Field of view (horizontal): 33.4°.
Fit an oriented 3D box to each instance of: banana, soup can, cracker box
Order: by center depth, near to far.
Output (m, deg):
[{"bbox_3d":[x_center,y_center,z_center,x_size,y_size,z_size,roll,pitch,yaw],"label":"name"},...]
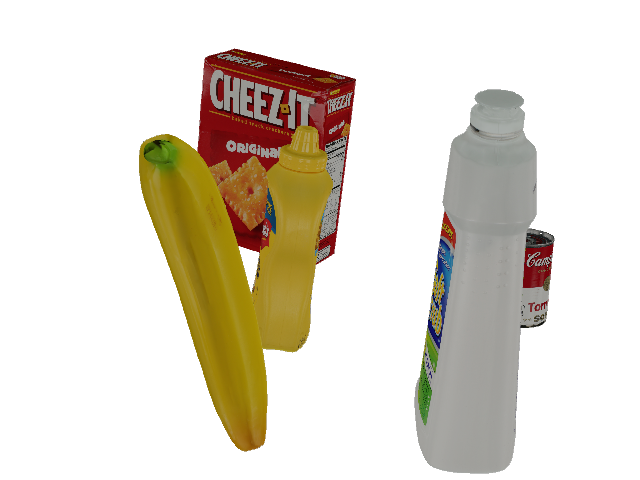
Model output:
[{"bbox_3d":[-0.062,0.020,0.553,0.037,0.198,0.069,-8,34,11],"label":"banana"},{"bbox_3d":[-0.058,-0.093,1.211,0.164,0.214,0.072,18,26,24],"label":"cracker box"},{"bbox_3d":[0.234,0.043,1.246,0.068,0.102,0.068,1,17,-1],"label":"soup can"}]

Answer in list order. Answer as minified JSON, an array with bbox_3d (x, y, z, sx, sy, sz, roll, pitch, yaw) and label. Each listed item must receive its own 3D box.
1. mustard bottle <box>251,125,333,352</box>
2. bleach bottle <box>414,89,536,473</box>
[{"bbox_3d":[-0.025,-0.006,0.929,0.058,0.192,0.096,8,21,-5],"label":"mustard bottle"},{"bbox_3d":[0.101,0.023,0.677,0.068,0.251,0.102,2,30,2],"label":"bleach bottle"}]
